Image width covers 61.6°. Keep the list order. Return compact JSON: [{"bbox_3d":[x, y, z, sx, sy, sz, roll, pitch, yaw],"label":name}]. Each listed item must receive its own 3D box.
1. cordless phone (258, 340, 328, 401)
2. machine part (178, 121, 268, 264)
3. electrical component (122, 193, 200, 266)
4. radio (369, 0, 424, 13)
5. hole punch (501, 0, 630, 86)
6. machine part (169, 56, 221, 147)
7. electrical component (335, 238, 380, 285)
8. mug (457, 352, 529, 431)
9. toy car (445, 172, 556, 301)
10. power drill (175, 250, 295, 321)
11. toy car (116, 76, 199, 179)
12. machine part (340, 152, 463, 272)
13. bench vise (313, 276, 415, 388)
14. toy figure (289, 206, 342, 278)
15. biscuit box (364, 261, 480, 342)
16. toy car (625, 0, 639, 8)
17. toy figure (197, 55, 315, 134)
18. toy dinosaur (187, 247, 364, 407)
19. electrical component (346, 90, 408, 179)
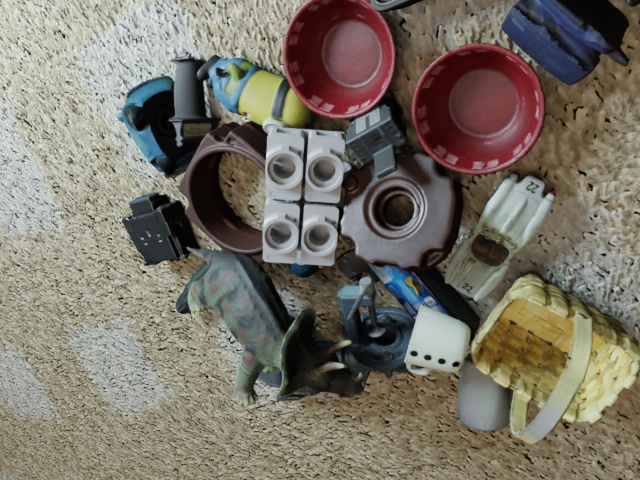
[{"bbox_3d":[-0.063,0.260,0.998,0.184,0.146,0.089,-50,42,45],"label":"cordless phone"},{"bbox_3d":[-0.120,-0.075,0.880,0.201,0.087,0.201,43,127,4],"label":"machine part"},{"bbox_3d":[-0.309,-0.023,1.025,0.115,0.058,0.134,-12,109,30],"label":"electrical component"},{"bbox_3d":[0.100,-0.392,0.606,0.131,0.073,0.229,-7,111,31],"label":"radio"},{"bbox_3d":[0.258,-0.225,0.588,0.142,0.116,0.092,45,135,1],"label":"hole punch"},{"bbox_3d":[-0.203,-0.222,0.862,0.039,0.084,0.138,18,116,50],"label":"machine part"},{"bbox_3d":[0.058,0.036,0.881,0.063,0.021,0.094,-29,99,36],"label":"electrical component"},{"bbox_3d":[0.265,0.232,0.836,0.110,0.081,0.107,0,105,34],"label":"mug"},{"bbox_3d":[0.243,-0.002,0.741,0.074,0.056,0.201,32,126,11],"label":"toy car"},{"bbox_3d":[-0.158,0.127,1.015,0.207,0.086,0.232,47,124,9],"label":"power drill"},{"bbox_3d":[-0.270,-0.188,0.902,0.103,0.109,0.161,16,136,46],"label":"toy car"},{"bbox_3d":[0.111,-0.041,0.748,0.180,0.056,0.179,-3,84,24],"label":"machine part"},{"bbox_3d":[0.066,0.149,0.862,0.224,0.129,0.240,2,133,19],"label":"bench vise"},{"bbox_3d":[0.000,-0.002,0.871,0.064,0.058,0.154,30,125,-3],"label":"toy figure"},{"bbox_3d":[0.155,0.075,0.824,0.202,0.063,0.059,49,127,-2],"label":"biscuit box"},{"bbox_3d":[0.327,-0.330,0.530,0.089,0.053,0.202,-20,101,23],"label":"toy car"},{"bbox_3d":[-0.092,-0.217,0.795,0.180,0.082,0.089,35,122,12],"label":"toy figure"},{"bbox_3d":[-0.106,0.101,0.822,0.405,0.131,0.192,49,131,23],"label":"toy dinosaur"},{"bbox_3d":[0.075,-0.138,0.717,0.075,0.119,0.047,-24,130,29],"label":"electrical component"}]
